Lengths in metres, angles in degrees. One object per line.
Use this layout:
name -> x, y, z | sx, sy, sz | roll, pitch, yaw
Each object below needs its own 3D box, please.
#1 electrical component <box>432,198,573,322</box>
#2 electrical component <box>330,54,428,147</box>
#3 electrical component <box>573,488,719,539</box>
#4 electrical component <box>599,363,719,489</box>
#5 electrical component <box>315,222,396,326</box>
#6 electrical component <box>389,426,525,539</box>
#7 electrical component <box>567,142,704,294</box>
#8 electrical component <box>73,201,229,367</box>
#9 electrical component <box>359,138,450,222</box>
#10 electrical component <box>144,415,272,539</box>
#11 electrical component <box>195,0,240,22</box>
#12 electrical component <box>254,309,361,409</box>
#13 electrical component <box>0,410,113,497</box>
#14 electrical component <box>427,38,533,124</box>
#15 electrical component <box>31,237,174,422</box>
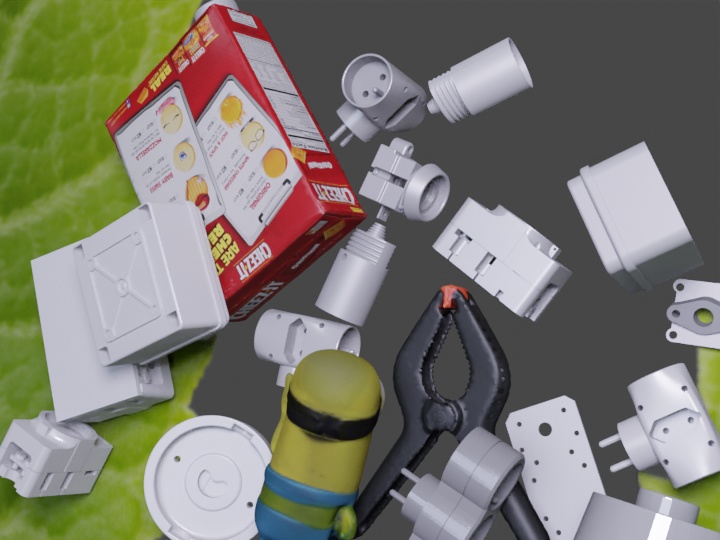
electrical component -> 0.111, -0.011, 0.818 | 0.089, 0.050, 0.055 | 40, 99, 25
electrical component -> 0.008, -0.129, 0.869 | 0.079, 0.077, 0.043 | -43, 68, 13
electrical component -> 0.199, 0.180, 0.718 | 0.108, 0.108, 0.060 | 15, 82, 26
electrical component -> 0.208, 0.117, 0.757 | 0.079, 0.043, 0.077 | -28, 71, 19
electrical component -> 0.000, 0.000, 0.871 | 0.043, 0.043, 0.081 | 26, 93, 26
electrical component -> 0.055, 0.172, 0.778 | 0.074, 0.052, 0.138 | 32, 102, 24
electrical component -> 0.193, -0.032, 0.748 | 0.057, 0.113, 0.078 | -26, 72, 16
electrical component -> -0.171, 0.012, 0.873 | 0.109, 0.056, 0.108 | -25, 76, 36
electrical component -> 0.038, -0.067, 0.864 | 0.055, 0.048, 0.066 | 27, 93, 33
electrical component -> -0.117, 0.172, 0.884 | 0.108, 0.060, 0.108 | 0, 85, 3
electrical component -> -0.122, -0.213, 0.964 | 0.040, 0.040, 0.046 | -27, 77, 19
electrical component -> -0.047, 0.077, 0.881 | 0.077, 0.043, 0.079 | 10, 87, 26
electrical component -> -0.268, 0.160, 0.945 | 0.050, 0.089, 0.055 | 30, 95, 26
electrical component -> 0.091, -0.146, 0.852 | 0.081, 0.043, 0.043 | -25, 72, 20
electrical component -> -0.228, 0.052, 0.959 | 0.089, 0.062, 0.150 | -19, 74, 21
